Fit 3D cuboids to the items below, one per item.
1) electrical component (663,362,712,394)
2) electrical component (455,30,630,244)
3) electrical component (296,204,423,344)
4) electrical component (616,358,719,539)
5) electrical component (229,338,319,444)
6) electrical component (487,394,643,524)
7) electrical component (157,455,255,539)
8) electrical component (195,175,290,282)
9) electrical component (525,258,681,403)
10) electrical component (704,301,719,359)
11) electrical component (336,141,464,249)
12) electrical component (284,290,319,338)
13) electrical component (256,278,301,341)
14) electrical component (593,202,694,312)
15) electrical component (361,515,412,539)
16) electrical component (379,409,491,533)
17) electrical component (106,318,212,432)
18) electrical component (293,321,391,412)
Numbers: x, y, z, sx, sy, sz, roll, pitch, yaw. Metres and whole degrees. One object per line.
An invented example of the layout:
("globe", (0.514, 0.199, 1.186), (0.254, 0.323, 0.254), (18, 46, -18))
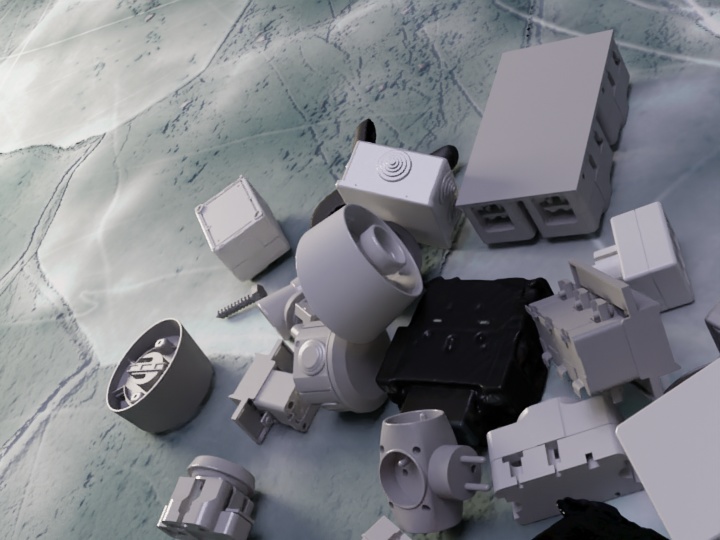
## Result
("electrical component", (0.224, 0.113, 0.655), (0.099, 0.064, 0.099), (-21, 42, 20))
("electrical component", (0.162, -0.112, 0.923), (0.105, 0.060, 0.186), (-6, 49, 33))
("electrical component", (0.000, 0.000, 0.834), (0.064, 0.099, 0.099), (-39, 37, 21))
("electrical component", (0.207, 0.107, 0.605), (0.100, 0.048, 0.099), (-39, 45, 18))
("electrical component", (-0.067, 0.104, 0.900), (0.064, 0.042, 0.081), (8, 58, 39))
("electrical component", (0.136, 0.124, 0.722), (0.089, 0.050, 0.055), (-21, 43, 18))
("electrical component", (-0.116, 0.183, 0.849), (0.078, 0.058, 0.057), (-4, 53, 35))
("electrical component", (-0.116, -0.042, 1.063), (0.062, 0.061, 0.096), (-35, 39, 3))
("electrical component", (0.157, 0.042, 0.719), (0.063, 0.078, 0.121), (-20, 10, -1))
("electrical component", (0.274, 0.052, 0.679), (0.061, 0.061, 0.096), (-44, 40, -7))
("electrical component", (0.037, -0.065, 0.927), (0.100, 0.099, 0.048), (14, 72, 21))
("electrical component", (-0.035, 0.044, 0.926), (0.066, 0.048, 0.055), (-8, 22, -27))
("electrical component", (-0.055, 0.027, 0.968), (0.065, 0.044, 0.044), (-38, 39, -8))
("electrical component", (0.199, -0.002, 0.800), (0.077, 0.047, 0.065), (-20, 42, 20))
("electrical component", (0.015, 0.208, 0.736), (0.055, 0.048, 0.066), (-41, 39, -16))
("electrical component", (0.056, 0.138, 0.736), (0.079, 0.077, 0.044), (-7, 4, 44))
("electrical component", (-0.185, 0.096, 0.979), (0.099, 0.064, 0.099), (-21, 42, 20))
("electrical component", (-0.012, 0.074, 0.860), (0.051, 0.080, 0.080), (-9, 47, 38))
